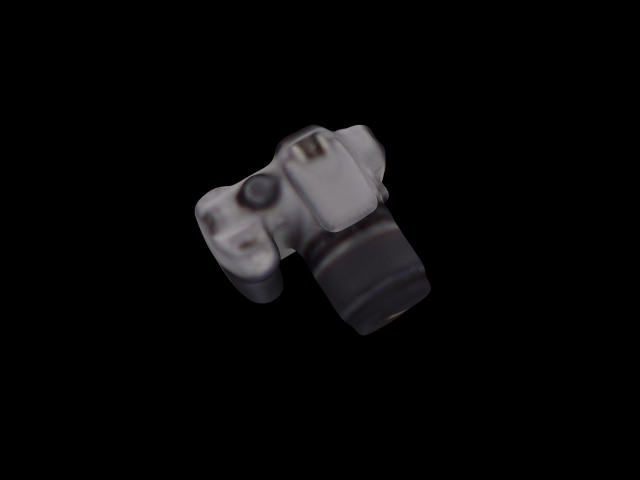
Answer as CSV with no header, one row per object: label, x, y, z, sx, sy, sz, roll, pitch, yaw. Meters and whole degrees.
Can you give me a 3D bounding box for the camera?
camera,0.004,0.001,0.400,0.143,0.101,0.136,-30,74,-9
